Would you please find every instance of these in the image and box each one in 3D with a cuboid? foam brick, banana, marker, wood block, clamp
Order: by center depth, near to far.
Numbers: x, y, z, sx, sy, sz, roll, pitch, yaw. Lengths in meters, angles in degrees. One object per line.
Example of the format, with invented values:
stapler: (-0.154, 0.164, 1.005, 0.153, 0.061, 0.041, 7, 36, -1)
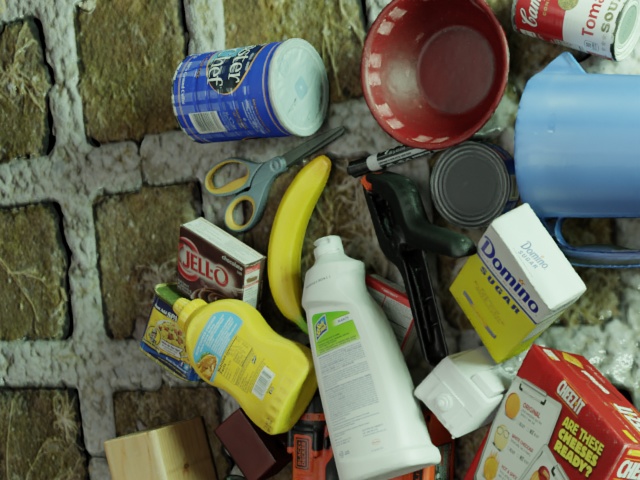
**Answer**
clamp: (0.091, 0.011, 1.059, 0.210, 0.036, 0.165, -121, 28, -47)
marker: (0.079, -0.088, 1.107, 0.121, 0.020, 0.020, -16, 85, 34)
banana: (-0.025, 0.003, 1.177, 0.070, 0.037, 0.198, 8, 98, 24)
foam brick: (-0.071, 0.230, 1.216, 0.051, 0.052, 0.078, -48, 69, 27)
wood block: (-0.175, 0.326, 1.271, 0.090, 0.090, 0.206, -18, 83, 33)

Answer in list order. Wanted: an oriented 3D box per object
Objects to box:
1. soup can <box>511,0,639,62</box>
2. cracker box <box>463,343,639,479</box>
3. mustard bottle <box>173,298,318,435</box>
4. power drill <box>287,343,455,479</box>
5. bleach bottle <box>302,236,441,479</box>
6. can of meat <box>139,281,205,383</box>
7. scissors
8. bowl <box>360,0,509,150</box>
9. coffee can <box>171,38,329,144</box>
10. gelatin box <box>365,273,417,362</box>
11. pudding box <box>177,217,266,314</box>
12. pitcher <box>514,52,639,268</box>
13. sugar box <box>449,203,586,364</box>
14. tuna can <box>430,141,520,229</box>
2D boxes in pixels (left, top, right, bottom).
soup can: (0.234, -0.206, 0.962, 0.102, 0.068, 0.068, 25, 107, 30)
cracker box: (0.212, 0.230, 0.971, 0.214, 0.072, 0.164, -67, 27, 19)
mustard bottle: (-0.090, 0.120, 1.157, 0.192, 0.058, 0.096, 34, 106, 28)
power drill: (0.050, 0.205, 1.130, 0.188, 0.057, 0.184, 1, 93, 36)
bleach bottle: (0.041, 0.113, 1.075, 0.103, 0.068, 0.251, -24, 68, 30)
can of meat: (-0.160, 0.110, 1.264, 0.102, 0.057, 0.084, 31, 112, 28)
scissors: (-0.049, -0.064, 1.198, 0.202, 0.016, 0.096, -8, 91, 35)
bowl: (0.121, -0.169, 1.049, 0.162, 0.055, 0.162, 3, 95, 34)
coffee can: (-0.076, -0.159, 1.156, 0.141, 0.102, 0.103, -1, 93, 35)
gelatin box: (0.066, 0.090, 1.124, 0.073, 0.030, 0.089, 28, 108, 28)
pudding box: (-0.115, 0.037, 1.221, 0.114, 0.039, 0.090, 28, 128, 31)
pitcher: (0.295, -0.067, 0.899, 0.243, 0.144, 0.149, 4, 133, 31)
sugar box: (0.174, 0.045, 0.973, 0.048, 0.176, 0.093, -28, 73, -13)
tuna can: (0.154, -0.054, 1.049, 0.086, 0.033, 0.086, 3, 96, 34)
